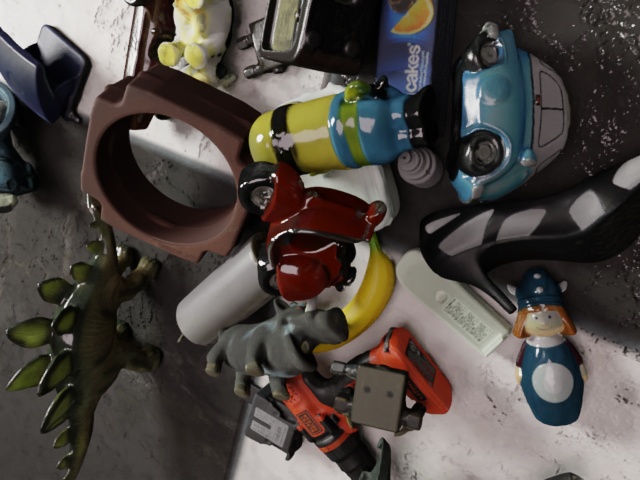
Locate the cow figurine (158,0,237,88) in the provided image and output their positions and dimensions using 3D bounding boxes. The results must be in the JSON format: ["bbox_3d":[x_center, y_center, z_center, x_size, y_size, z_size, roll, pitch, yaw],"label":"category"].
[{"bbox_3d":[-0.139,-0.236,0.640,0.068,0.098,0.167,20,129,18],"label":"cow figurine"}]

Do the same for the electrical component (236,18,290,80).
[{"bbox_3d":[-0.055,-0.227,0.628,0.094,0.021,0.063,-11,97,28],"label":"electrical component"}]

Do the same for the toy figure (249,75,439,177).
[{"bbox_3d":[0.016,-0.104,0.509,0.180,0.089,0.082,-1,94,30],"label":"toy figure"}]

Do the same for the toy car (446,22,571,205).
[{"bbox_3d":[0.175,-0.111,0.499,0.103,0.109,0.161,3,92,4],"label":"toy car"}]

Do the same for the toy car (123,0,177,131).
[{"bbox_3d":[-0.209,-0.231,0.669,0.053,0.089,0.202,27,112,24],"label":"toy car"}]

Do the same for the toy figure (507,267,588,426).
[{"bbox_3d":[0.229,0.106,0.540,0.064,0.058,0.154,-12,96,-9],"label":"toy figure"}]

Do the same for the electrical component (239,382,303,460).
[{"bbox_3d":[-0.071,0.233,0.732,0.119,0.048,0.074,27,112,18],"label":"electrical component"}]

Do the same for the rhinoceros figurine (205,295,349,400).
[{"bbox_3d":[-0.049,0.124,0.632,0.190,0.112,0.073,-20,124,37],"label":"rhinoceros figurine"}]

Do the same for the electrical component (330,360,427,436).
[{"bbox_3d":[0.061,0.171,0.573,0.102,0.045,0.078,1,83,17],"label":"electrical component"}]

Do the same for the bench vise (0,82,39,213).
[{"bbox_3d":[-0.504,-0.158,0.776,0.129,0.240,0.223,-6,70,-4],"label":"bench vise"}]

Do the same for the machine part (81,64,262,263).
[{"bbox_3d":[-0.167,-0.087,0.640,0.201,0.087,0.200,24,127,-6],"label":"machine part"}]

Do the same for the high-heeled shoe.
[{"bbox_3d":[0.215,-0.037,0.522,0.249,0.086,0.145,-42,49,11],"label":"high-heeled shoe"}]

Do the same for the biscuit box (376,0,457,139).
[{"bbox_3d":[0.096,-0.200,0.532,0.059,0.063,0.202,10,106,27],"label":"biscuit box"}]

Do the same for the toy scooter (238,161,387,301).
[{"bbox_3d":[-0.001,-0.002,0.536,0.135,0.075,0.183,3,138,9],"label":"toy scooter"}]

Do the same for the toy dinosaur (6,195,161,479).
[{"bbox_3d":[-0.336,0.166,0.769,0.105,0.198,0.470,13,106,28],"label":"toy dinosaur"}]

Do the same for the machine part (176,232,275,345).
[{"bbox_3d":[-0.110,0.066,0.695,0.243,0.079,0.079,-40,82,30],"label":"machine part"}]

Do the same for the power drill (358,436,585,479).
[{"bbox_3d":[0.148,0.299,0.598,0.207,0.086,0.231,21,119,-4],"label":"power drill"}]

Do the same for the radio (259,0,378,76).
[{"bbox_3d":[0.010,-0.279,0.518,0.131,0.073,0.229,-131,50,-58],"label":"radio"}]

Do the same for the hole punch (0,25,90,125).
[{"bbox_3d":[-0.412,-0.239,0.778,0.142,0.092,0.115,38,120,11],"label":"hole punch"}]
